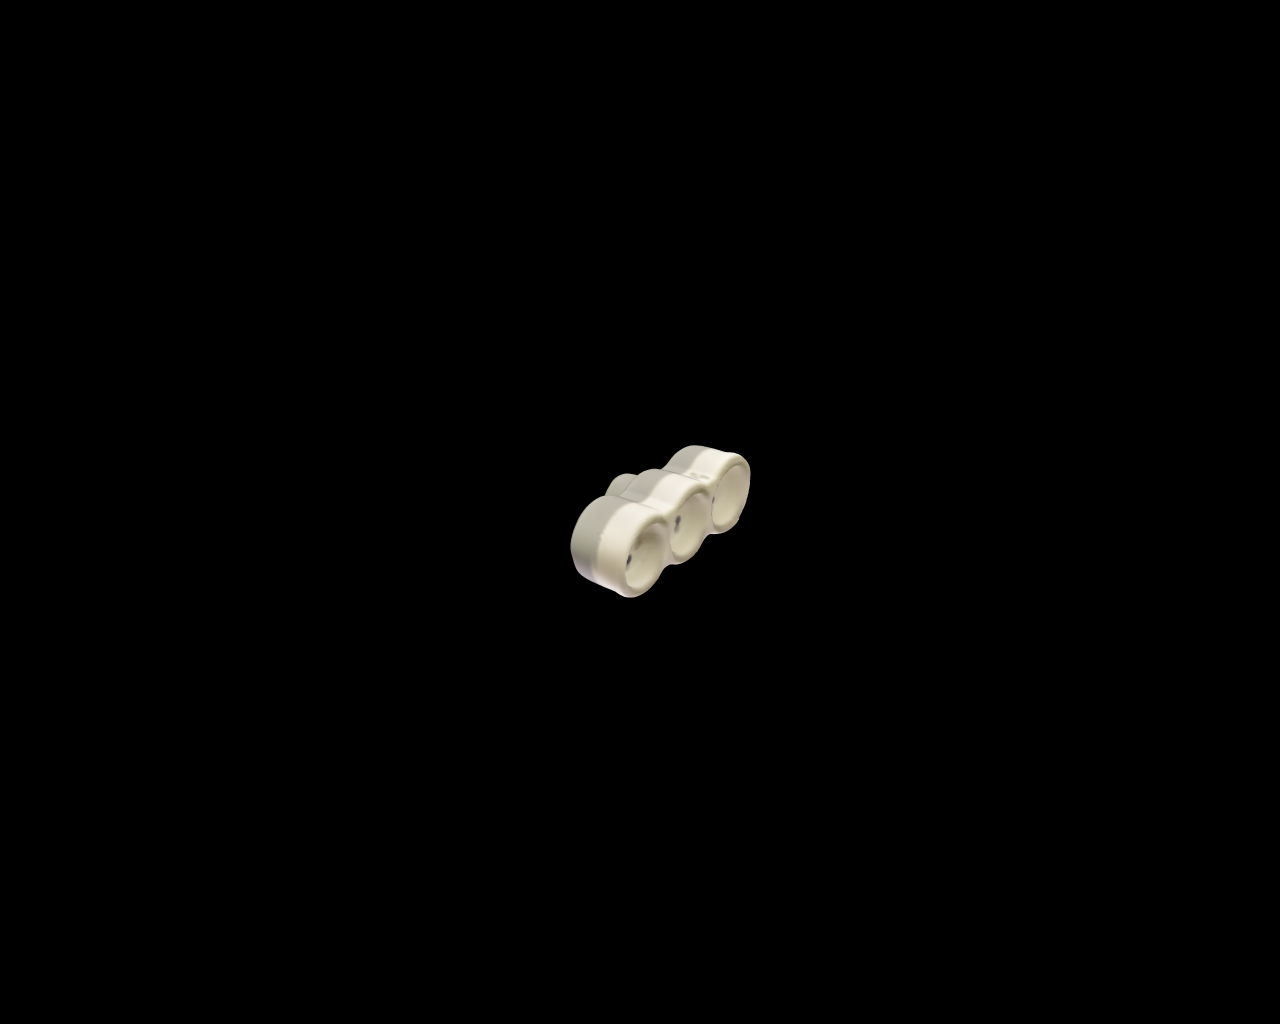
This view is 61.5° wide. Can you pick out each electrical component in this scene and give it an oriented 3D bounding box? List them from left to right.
[{"bbox_3d":[0.001,-0.003,0.650,0.074,0.052,0.138,20,35,31],"label":"electrical component"}]
